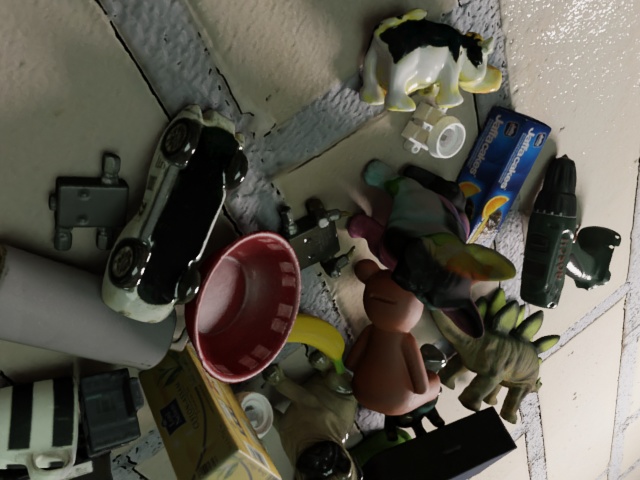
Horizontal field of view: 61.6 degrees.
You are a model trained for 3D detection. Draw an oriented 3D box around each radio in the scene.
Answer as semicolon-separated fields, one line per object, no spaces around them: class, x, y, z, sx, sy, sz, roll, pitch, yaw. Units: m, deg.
radio;0.168;0.336;0.806;0.229;0.073;0.131;-10;145;-25

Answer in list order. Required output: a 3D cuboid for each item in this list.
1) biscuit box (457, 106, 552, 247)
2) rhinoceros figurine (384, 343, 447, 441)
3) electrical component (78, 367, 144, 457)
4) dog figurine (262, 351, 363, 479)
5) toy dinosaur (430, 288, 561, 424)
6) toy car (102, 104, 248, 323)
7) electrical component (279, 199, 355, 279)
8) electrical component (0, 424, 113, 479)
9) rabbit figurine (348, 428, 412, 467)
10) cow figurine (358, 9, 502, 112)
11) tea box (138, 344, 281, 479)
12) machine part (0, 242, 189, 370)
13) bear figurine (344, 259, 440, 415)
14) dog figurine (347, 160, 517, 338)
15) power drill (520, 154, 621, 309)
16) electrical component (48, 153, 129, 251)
biscuit box;0.222;-0.070;0.711;0.063;0.059;0.202;6;115;-36
rhinoceros figurine;0.150;0.239;0.838;0.073;0.112;0.190;6;133;-6
electrical component;-0.209;0.170;0.535;0.048;0.075;0.119;-9;163;-30
dog figurine;0.019;0.252;0.699;0.172;0.191;0.121;-12;125;-29
toy dinosaur;0.285;0.183;0.900;0.471;0.105;0.198;30;92;-42
toy car;-0.129;-0.024;0.486;0.073;0.056;0.201;27;81;-45
electrical component;-0.002;0.000;0.617;0.078;0.045;0.102;-23;130;-22
electrical component;-0.292;0.273;0.595;0.115;0.058;0.134;-5;122;-29
rabbit figurine;0.147;0.416;0.907;0.159;0.170;0.121;-25;131;-17
cow figurine;0.124;-0.191;0.564;0.167;0.068;0.098;-15;120;-27
tea box;-0.123;0.201;0.584;0.068;0.170;0.098;-40;132;-7
machine part;-0.222;0.067;0.491;0.243;0.079;0.079;29;100;-43
bear figurine;0.099;0.124;0.718;0.132;0.120;0.195;-2;98;-62
dog figurine;0.136;0.008;0.598;0.191;0.219;0.108;5;119;-35
power drill;0.401;-0.002;0.853;0.207;0.086;0.232;11;94;-46
electrical component;-0.204;-0.033;0.474;0.063;0.021;0.094;0;119;-33
